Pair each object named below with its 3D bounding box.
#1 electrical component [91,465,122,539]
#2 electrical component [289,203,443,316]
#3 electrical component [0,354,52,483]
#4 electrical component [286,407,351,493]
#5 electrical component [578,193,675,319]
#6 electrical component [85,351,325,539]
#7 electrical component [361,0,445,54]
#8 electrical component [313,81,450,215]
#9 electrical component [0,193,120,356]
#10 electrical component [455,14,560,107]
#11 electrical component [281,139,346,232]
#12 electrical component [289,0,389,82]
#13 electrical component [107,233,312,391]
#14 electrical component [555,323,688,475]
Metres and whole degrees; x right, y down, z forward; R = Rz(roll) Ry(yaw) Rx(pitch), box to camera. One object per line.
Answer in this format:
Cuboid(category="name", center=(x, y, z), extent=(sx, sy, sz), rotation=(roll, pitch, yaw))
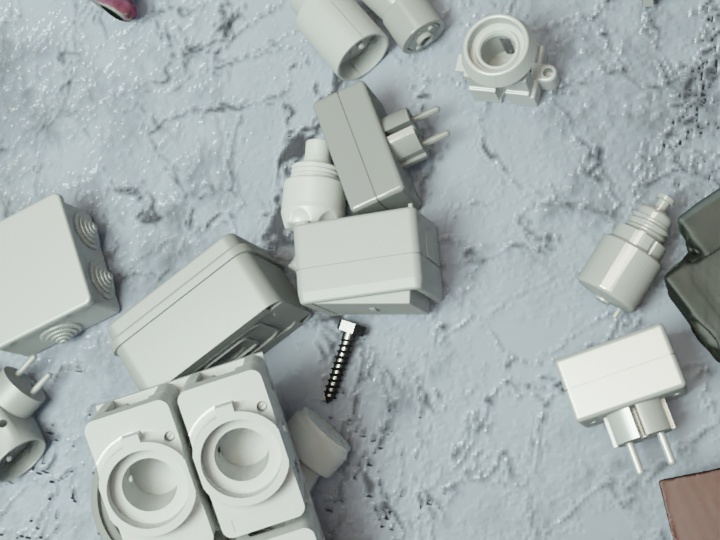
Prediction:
Cuboid(category="electrical component", center=(-0.123, 0.144, 0.701), extent=(0.108, 0.060, 0.108), rotation=(-4, 77, 17))
Cuboid(category="electrical component", center=(0.000, 0.000, 0.692), extent=(0.096, 0.062, 0.061), rotation=(-8, 78, 16))
Cuboid(category="electrical component", center=(-0.251, 0.095, 0.762), extent=(0.079, 0.044, 0.077), rotation=(-47, 68, 2))
Cuboid(category="electrical component", center=(-0.039, 0.121, 0.687), extent=(0.045, 0.045, 0.055), rotation=(43, 93, 22))
Cuboid(category="electrical component", center=(0.165, -0.011, 0.653), extent=(0.040, 0.040, 0.078), rotation=(32, 89, 22))
Cuboid(category="electrical component", center=(-0.080, 0.156, 0.634), extent=(0.105, 0.060, 0.186), rotation=(-18, 97, -1))
Cuboid(category="electrical component", center=(0.028, -0.181, 0.737), extent=(0.044, 0.044, 0.065), rotation=(-35, 74, 8))
Cuboid(category="electrical component", center=(0.022, -0.084, 0.713), extent=(0.076, 0.047, 0.083), rotation=(-24, 72, 12))
Cuboid(category="electrical component", center=(-0.229, 0.006, 0.773), extent=(0.100, 0.048, 0.099), rotation=(-26, 71, 11))
Cuboid(category="electrical component", center=(0.093, -0.135, 0.697), extent=(0.066, 0.055, 0.048), rotation=(9, 81, 20))
Cuboid(category="electrical component", center=(-0.030, -0.057, 0.726), extent=(0.043, 0.043, 0.062), rotation=(0, 77, 18))
Cuboid(category="electrical component", center=(-0.021, -0.175, 0.750), extent=(0.043, 0.043, 0.081), rotation=(-40, 69, 6))
Cuboid(category="electrical component", center=(-0.099, 0.035, 0.709), extent=(0.113, 0.078, 0.057), rotation=(-37, 72, 7))
Cuboid(category="electrical component", center=(0.160, 0.080, 0.630), extent=(0.066, 0.047, 0.076), rotation=(-21, 72, 12))
